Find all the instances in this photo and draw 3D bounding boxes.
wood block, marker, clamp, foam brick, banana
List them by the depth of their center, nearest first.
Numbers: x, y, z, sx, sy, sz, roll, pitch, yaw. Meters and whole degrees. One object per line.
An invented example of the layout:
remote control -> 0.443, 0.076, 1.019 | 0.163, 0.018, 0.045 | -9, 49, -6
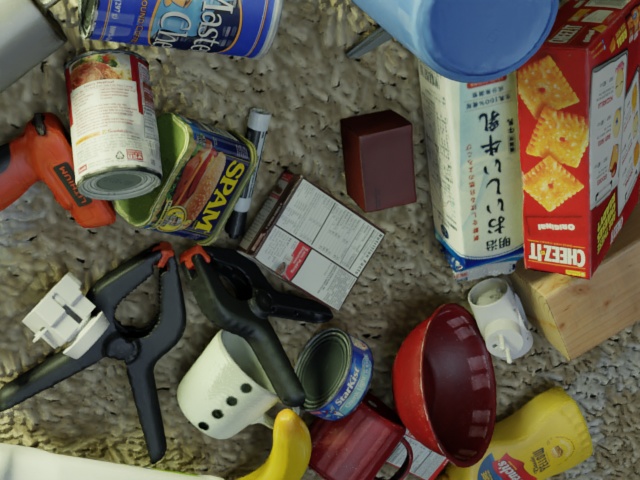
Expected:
marker -> -0.065, -0.057, 0.950 | 0.020, 0.020, 0.121 | 5, 112, -22
foam brick -> 0.053, -0.072, 0.967 | 0.053, 0.051, 0.078 | -12, 118, -14
clamp -> -0.059, 0.072, 0.968 | 0.171, 0.120, 0.039 | 34, 129, -25
clamp -> -0.174, 0.102, 0.973 | 0.164, 0.036, 0.210 | 30, 100, -20
banana -> -0.049, 0.220, 1.026 | 0.069, 0.037, 0.198 | 13, 139, -26
wood block -> 0.305, 0.020, 1.078 | 0.206, 0.091, 0.090 | -31, 121, -4

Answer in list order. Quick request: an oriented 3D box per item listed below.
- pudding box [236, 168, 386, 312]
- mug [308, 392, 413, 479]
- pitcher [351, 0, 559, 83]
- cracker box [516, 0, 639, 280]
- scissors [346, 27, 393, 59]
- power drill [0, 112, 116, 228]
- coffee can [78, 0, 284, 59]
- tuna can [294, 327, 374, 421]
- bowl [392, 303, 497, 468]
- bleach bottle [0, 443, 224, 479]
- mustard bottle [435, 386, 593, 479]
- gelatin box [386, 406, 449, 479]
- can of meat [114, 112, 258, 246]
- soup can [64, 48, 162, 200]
pudding box -> -0.007, 0.001, 0.980 | 0.113, 0.039, 0.090 | 34, 86, -31
mug -> 0.042, 0.203, 1.068 | 0.117, 0.093, 0.081 | 34, 95, -11
pitcher -> 0.090, -0.214, 0.801 | 0.144, 0.243, 0.149 | 30, 108, -31
cracker box -> 0.236, -0.098, 0.963 | 0.164, 0.072, 0.214 | -43, 134, -48
scissors -> 0.123, -0.205, 0.950 | 0.202, 0.016, 0.096 | -45, 120, 5
power drill -> -0.267, -0.005, 0.880 | 0.187, 0.057, 0.184 | -29, 121, -5
coffee can -> -0.108, -0.197, 0.820 | 0.140, 0.103, 0.103 | 3, 113, -21
tuna can -> 0.012, 0.130, 1.027 | 0.033, 0.086, 0.086 | 30, 102, -31
bowl -> 0.117, 0.145, 1.061 | 0.055, 0.162, 0.162 | -10, 127, 33
bleach bottle -> -0.218, 0.230, 0.987 | 0.250, 0.103, 0.068 | 19, 69, -25
mustard bottle -> 0.200, 0.242, 1.163 | 0.191, 0.058, 0.096 | -28, 124, -5
gelatin box -> 0.104, 0.209, 1.130 | 0.089, 0.030, 0.073 | 30, 103, -29
can of meat -> -0.113, -0.052, 0.896 | 0.083, 0.057, 0.102 | 14, 110, -52
soup can -> -0.163, -0.090, 0.843 | 0.068, 0.069, 0.102 | -4, 74, -18
